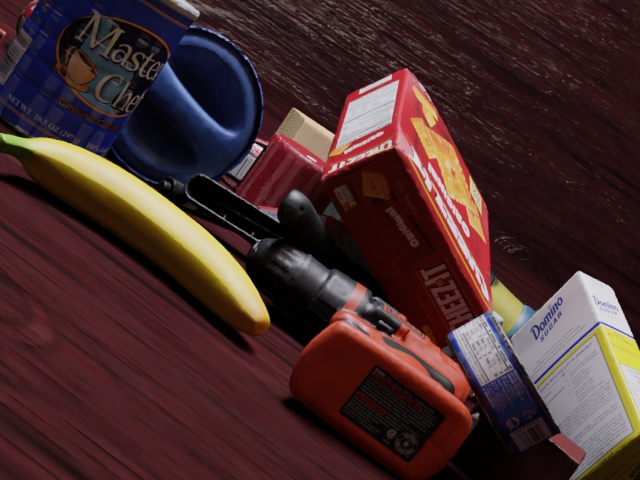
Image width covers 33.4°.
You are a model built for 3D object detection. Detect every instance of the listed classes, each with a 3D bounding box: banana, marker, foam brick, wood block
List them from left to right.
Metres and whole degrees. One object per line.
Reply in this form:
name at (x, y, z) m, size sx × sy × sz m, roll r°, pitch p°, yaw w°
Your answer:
banana at (-0.112, -0.007, 0.661) m, size 0.198 × 0.037 × 0.069 m, roll 34°, pitch 23°, yaw -4°
marker at (-0.092, -0.028, 0.894) m, size 0.020 × 0.020 × 0.120 m, roll 42°, pitch 11°, yaw 37°
wood block at (0.032, -0.066, 1.330) m, size 0.206 × 0.091 × 0.090 m, roll 32°, pitch 8°, yaw -18°
foam brick at (0.131, 0.142, 0.714) m, size 0.078 × 0.053 × 0.051 m, roll 38°, pitch 9°, yaw 17°

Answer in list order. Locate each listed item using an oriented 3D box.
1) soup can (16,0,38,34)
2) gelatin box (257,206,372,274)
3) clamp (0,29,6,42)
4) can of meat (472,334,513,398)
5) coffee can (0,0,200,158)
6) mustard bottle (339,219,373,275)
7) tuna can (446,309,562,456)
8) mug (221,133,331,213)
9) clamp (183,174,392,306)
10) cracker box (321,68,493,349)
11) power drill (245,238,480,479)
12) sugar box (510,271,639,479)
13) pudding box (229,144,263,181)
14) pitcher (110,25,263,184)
soup can at (-0.240, -0.180, 0.992) m, size 0.068 × 0.068 × 0.102 m, roll 29°, pitch 11°, yaw -35°
gelatin box at (-0.006, 0.001, 0.915) m, size 0.089 × 0.030 × 0.073 m, roll 7°, pitch -17°, yaw 43°
clamp at (-0.331, -0.202, 0.853) m, size 0.171 × 0.039 × 0.120 m, roll 31°, pitch 10°, yaw -24°
can of meat at (0.187, 0.136, 0.948) m, size 0.084 × 0.057 × 0.102 m, roll 38°, pitch 10°, yaw 5°
coffee can at (-0.170, -0.139, 0.788) m, size 0.103 × 0.140 × 0.103 m, roll 34°, pitch 9°, yaw -6°
mustard bottle at (0.048, 0.025, 1.009) m, size 0.096 × 0.058 × 0.191 m, roll 37°, pitch 9°, yaw -2°
tuna can at (0.111, 0.087, 0.653) m, size 0.086 × 0.034 × 0.086 m, roll 59°, pitch 6°, yaw -11°
mug at (-0.042, -0.054, 1.015) m, size 0.117 × 0.081 × 0.093 m, roll 33°, pitch 9°, yaw -12°
clamp at (-0.009, 0.016, 0.839) m, size 0.165 × 0.036 × 0.209 m, roll 19°, pitch -20°, yaw 51°
cracker box at (0.079, -0.032, 0.871) m, size 0.164 × 0.072 × 0.213 m, roll 59°, pitch 18°, yaw -18°
power drill at (0.024, 0.069, 0.682) m, size 0.184 × 0.057 × 0.187 m, roll 35°, pitch 9°, yaw -3°
sugar box at (0.208, 0.116, 0.827) m, size 0.048 × 0.093 × 0.176 m, roll 26°, pitch 32°, yaw -21°
pudding box at (-0.070, -0.081, 1.198) m, size 0.113 × 0.039 × 0.090 m, roll 35°, pitch 8°, yaw -15°
pitcher at (-0.135, -0.145, 0.969) m, size 0.145 × 0.149 × 0.243 m, roll 30°, pitch 7°, yaw -17°
